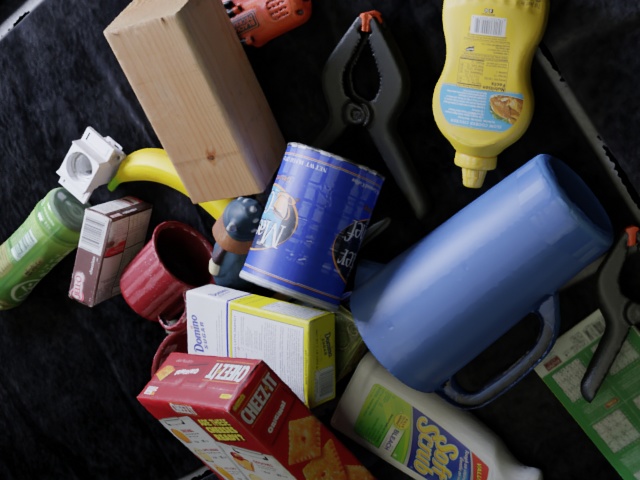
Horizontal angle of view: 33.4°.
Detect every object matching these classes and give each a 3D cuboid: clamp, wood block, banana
[{"bbox_3d":[0.035,-0.127,1.091,0.165,0.036,0.210,5,108,24],"label":"clamp"},{"bbox_3d":[-0.122,-0.149,1.086,0.091,0.090,0.206,-8,124,26],"label":"wood block"},{"bbox_3d":[0.291,0.075,1.006,0.120,0.039,0.171,-15,88,6],"label":"clamp"},{"bbox_3d":[-0.152,-0.060,1.200,0.198,0.037,0.070,22,127,21],"label":"banana"}]

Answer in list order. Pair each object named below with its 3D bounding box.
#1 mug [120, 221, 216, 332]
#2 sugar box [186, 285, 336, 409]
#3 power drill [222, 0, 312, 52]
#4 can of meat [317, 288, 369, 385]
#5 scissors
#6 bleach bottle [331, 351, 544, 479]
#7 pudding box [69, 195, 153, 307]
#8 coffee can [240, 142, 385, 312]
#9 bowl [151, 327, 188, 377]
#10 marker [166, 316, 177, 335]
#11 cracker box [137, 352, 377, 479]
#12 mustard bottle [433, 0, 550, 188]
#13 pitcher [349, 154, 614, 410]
[{"bbox_3d":[-0.168,0.049,1.196,0.082,0.093,0.117,-41,55,32],"label":"mug"},{"bbox_3d":[-0.063,0.106,1.103,0.177,0.048,0.093,12,108,41],"label":"sugar box"},{"bbox_3d":[-0.116,-0.279,1.116,0.185,0.057,0.187,-20,96,24],"label":"power drill"},{"bbox_3d":[0.023,0.103,1.126,0.057,0.083,0.102,36,115,14],"label":"can of meat"},{"bbox_3d":[0.007,0.051,1.159,0.202,0.016,0.096,-20,91,29],"label":"scissors"},{"bbox_3d":[0.140,0.216,1.112,0.251,0.068,0.103,30,111,14],"label":"bleach bottle"},{"bbox_3d":[-0.240,0.012,1.227,0.039,0.089,0.113,24,111,17],"label":"pudding box"},{"bbox_3d":[-0.007,-0.012,1.043,0.103,0.102,0.140,20,89,20],"label":"coffee can"},{"bbox_3d":[-0.110,0.163,1.219,0.162,0.055,0.162,6,106,22],"label":"bowl"},{"bbox_3d":[-0.169,0.125,1.260,0.020,0.020,0.121,-8,99,27],"label":"marker"},{"bbox_3d":[-0.059,0.206,1.087,0.164,0.072,0.213,-4,133,49],"label":"cracker box"},{"bbox_3d":[0.157,-0.144,1.015,0.096,0.058,0.192,11,107,18],"label":"mustard bottle"},{"bbox_3d":[0.162,0.039,1.023,0.149,0.145,0.243,35,118,-28],"label":"pitcher"}]
